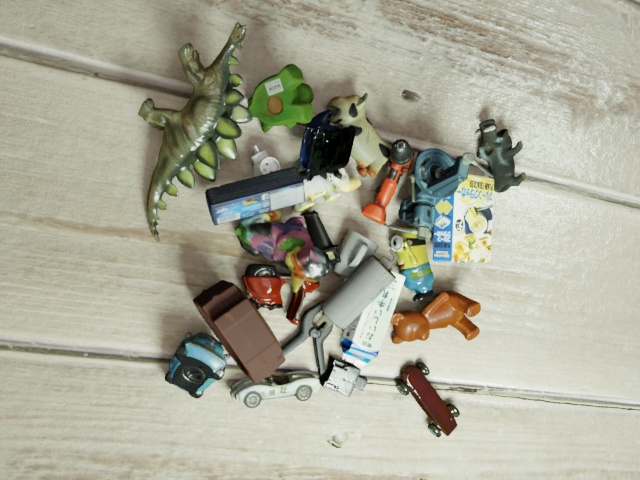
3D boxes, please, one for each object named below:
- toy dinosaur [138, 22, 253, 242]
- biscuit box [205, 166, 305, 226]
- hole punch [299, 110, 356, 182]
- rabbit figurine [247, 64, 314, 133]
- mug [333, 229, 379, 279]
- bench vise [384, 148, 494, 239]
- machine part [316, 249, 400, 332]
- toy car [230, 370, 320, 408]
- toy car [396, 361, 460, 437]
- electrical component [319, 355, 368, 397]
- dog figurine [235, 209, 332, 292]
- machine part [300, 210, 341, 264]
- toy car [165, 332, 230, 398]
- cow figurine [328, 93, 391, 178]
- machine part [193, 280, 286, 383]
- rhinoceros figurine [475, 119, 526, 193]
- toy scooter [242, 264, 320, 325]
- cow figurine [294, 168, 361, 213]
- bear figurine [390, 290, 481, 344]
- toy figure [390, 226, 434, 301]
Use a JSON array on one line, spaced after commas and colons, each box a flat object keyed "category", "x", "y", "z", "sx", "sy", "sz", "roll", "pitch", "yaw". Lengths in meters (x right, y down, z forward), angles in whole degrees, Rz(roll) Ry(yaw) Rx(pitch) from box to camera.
[{"category": "toy dinosaur", "x": -0.264, "y": -0.219, "z": 1.092, "sx": 0.198, "sy": 0.105, "sz": 0.471, "roll": 36, "pitch": 106, "yaw": 1}, {"category": "biscuit box", "x": -0.136, "y": -0.093, "z": 1.128, "sx": 0.203, "sy": 0.063, "sz": 0.059, "roll": -15, "pitch": 136, "yaw": -13}, {"category": "hole punch", "x": 0.002, "y": -0.213, "z": 1.175, "sx": 0.116, "sy": 0.142, "sz": 0.092, "roll": -20, "pitch": 54, "yaw": -32}, {"category": "rabbit figurine", "x": -0.075, "y": -0.294, "z": 1.173, "sx": 0.159, "sy": 0.170, "sz": 0.121, "roll": -23, "pitch": 98, "yaw": 25}, {"category": "mug", "x": 0.080, "y": 0.040, "z": 1.245, "sx": 0.081, "sy": 0.110, "sz": 0.107, "roll": 29, "pitch": 94, "yaw": -13}, {"category": "bench vise", "x": 0.262, "y": -0.120, "z": 1.203, "sx": 0.129, "sy": 0.240, "sz": 0.223, "roll": 26, "pitch": 67, "yaw": -15}, {"category": "machine part", "x": 0.086, "y": 0.117, "z": 1.203, "sx": 0.243, "sy": 0.079, "sz": 0.079, "roll": -44, "pitch": 104, "yaw": 6}, {"category": "toy car", "x": -0.101, "y": 0.330, "z": 1.203, "sx": 0.202, "sy": 0.073, "sz": 0.056, "roll": -2, "pitch": 95, "yaw": -18}, {"category": "toy car", "x": 0.269, "y": 0.397, "z": 1.337, "sx": 0.089, "sy": 0.053, "sz": 0.202, "roll": -40, "pitch": 99, "yaw": -24}, {"category": "electrical component", "x": 0.063, "y": 0.329, "z": 1.271, "sx": 0.119, "sy": 0.048, "sz": 0.075, "roll": 29, "pitch": 83, "yaw": -15}, {"category": "dog figurine", "x": -0.077, "y": 0.019, "z": 1.120, "sx": 0.191, "sy": 0.219, "sz": 0.108, "roll": 15, "pitch": 108, "yaw": -19}, {"category": "machine part", "x": -0.003, "y": -0.004, "z": 1.230, "sx": 0.039, "sy": 0.084, "sz": 0.138, "roll": -26, "pitch": 94, "yaw": -54}, {"category": "toy car", "x": -0.252, "y": 0.252, "z": 1.132, "sx": 0.109, "sy": 0.103, "sz": 0.161, "roll": 31, "pitch": 126, "yaw": -7}, {"category": "cow figurine", "x": 0.092, "y": -0.253, "z": 1.251, "sx": 0.194, "sy": 0.085, "sz": 0.127, "roll": 47, "pitch": 76, "yaw": -17}, {"category": "machine part", "x": -0.167, "y": 0.184, "z": 1.111, "sx": 0.087, "sy": 0.201, "sz": 0.201, "roll": -35, "pitch": 101, "yaw": -17}, {"category": "rhinoceros figurine", "x": 0.458, "y": -0.217, "z": 1.384, "sx": 0.112, "sy": 0.073, "sz": 0.190, "roll": -17, "pitch": 98, "yaw": -7}, {"category": "toy scooter", "x": -0.088, "y": 0.123, "z": 1.205, "sx": 0.184, "sy": 0.075, "sz": 0.135, "roll": 5, "pitch": 90, "yaw": -23}, {"category": "cow figurine", "x": 0.008, "y": -0.132, "z": 1.237, "sx": 0.167, "sy": 0.068, "sz": 0.098, "roll": -21, "pitch": 87, "yaw": -19}, {"category": "bear figurine", "x": 0.273, "y": 0.199, "z": 1.298, "sx": 0.196, "sy": 0.132, "sz": 0.120, "roll": -23, "pitch": 126, "yaw": -23}, {"category": "toy figure", "x": 0.228, "y": 0.054, "z": 1.304, "sx": 0.089, "sy": 0.082, "sz": 0.180, "roll": -21, "pitch": 90, "yaw": -38}]
